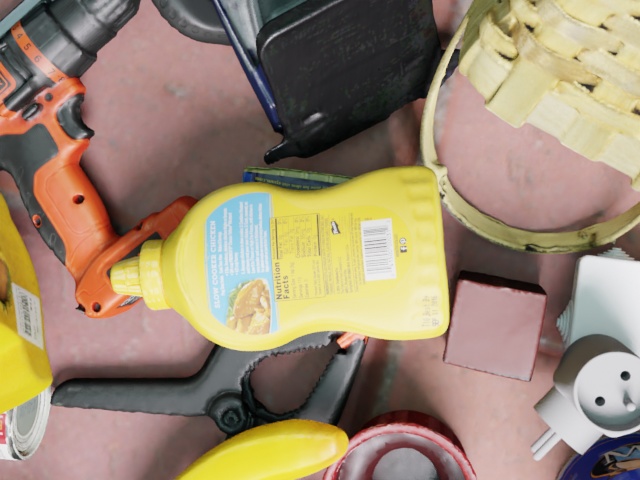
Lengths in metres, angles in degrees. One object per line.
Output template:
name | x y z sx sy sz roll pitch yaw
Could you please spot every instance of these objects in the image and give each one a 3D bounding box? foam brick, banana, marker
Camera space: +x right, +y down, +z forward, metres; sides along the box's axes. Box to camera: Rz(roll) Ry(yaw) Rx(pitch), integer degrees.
foam brick | 0.104 0.049 0.641 0.053 0.078 0.051 11 94 7
banana | -0.062 0.161 0.640 0.198 0.037 0.070 -47 55 15
marker | -0.212 -0.133 0.707 0.121 0.020 0.020 -39 87 7

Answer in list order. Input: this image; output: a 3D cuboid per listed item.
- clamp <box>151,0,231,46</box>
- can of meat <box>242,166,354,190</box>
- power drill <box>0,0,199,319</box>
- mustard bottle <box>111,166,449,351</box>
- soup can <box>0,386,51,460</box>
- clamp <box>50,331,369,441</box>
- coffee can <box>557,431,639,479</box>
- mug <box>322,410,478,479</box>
clamp | -0.096 -0.173 0.656 0.171 0.039 0.120 46 73 -8
can of meat | -0.004 0.001 0.665 0.102 0.057 0.084 8 91 7
power drill | -0.145 -0.059 0.682 0.184 0.057 0.188 -40 83 10
mustard bottle | -0.025 0.014 0.608 0.191 0.058 0.096 -5 82 7
soup can | -0.234 0.104 0.691 0.102 0.068 0.068 5 92 7
clamp | -0.063 0.107 0.684 0.210 0.036 0.164 -43 87 10
coffee can | 0.188 0.172 0.601 0.103 0.140 0.103 0 91 7
mug | 0.040 0.156 0.649 0.117 0.081 0.093 -32 87 7
